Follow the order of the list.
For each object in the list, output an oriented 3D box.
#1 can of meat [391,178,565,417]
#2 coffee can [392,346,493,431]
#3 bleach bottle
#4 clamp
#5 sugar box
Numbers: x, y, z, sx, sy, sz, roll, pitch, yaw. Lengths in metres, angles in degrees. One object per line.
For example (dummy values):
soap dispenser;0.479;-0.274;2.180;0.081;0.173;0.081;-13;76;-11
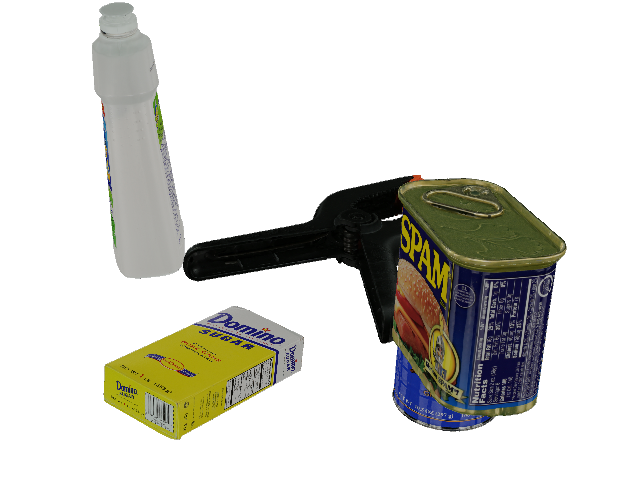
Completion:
can of meat;0.073;0.026;0.523;0.057;0.084;0.102;-4;24;-14
coffee can;0.122;0.089;0.987;0.103;0.140;0.103;2;27;-1
bleach bottle;-0.166;-0.092;0.954;0.068;0.251;0.102;-7;36;-7
clamp;0.015;-0.001;0.758;0.165;0.036;0.209;13;29;21
sugar box;-0.105;0.117;0.991;0.093;0.048;0.175;22;30;31
